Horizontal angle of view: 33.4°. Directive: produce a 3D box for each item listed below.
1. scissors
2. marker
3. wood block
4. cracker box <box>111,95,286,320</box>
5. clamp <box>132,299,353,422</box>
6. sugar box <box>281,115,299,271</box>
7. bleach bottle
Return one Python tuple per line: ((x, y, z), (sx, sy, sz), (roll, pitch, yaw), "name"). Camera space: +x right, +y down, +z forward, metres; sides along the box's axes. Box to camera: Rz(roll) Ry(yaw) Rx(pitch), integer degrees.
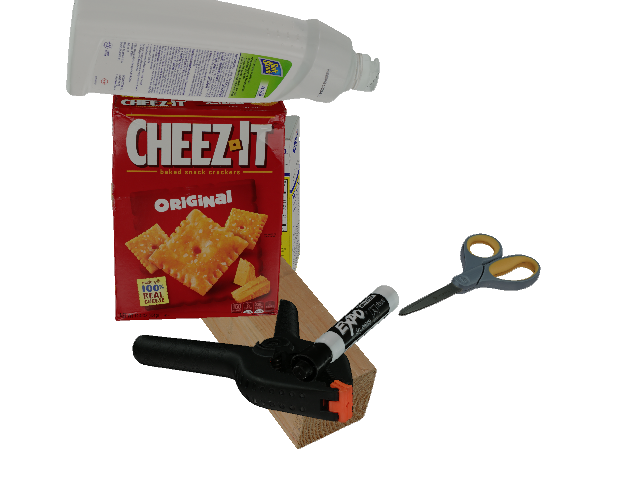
((0.143, 0.033, 1.125), (0.201, 0.016, 0.096), (-8, 40, -30), "scissors")
((0.016, 0.058, 0.676), (0.020, 0.020, 0.120), (0, 19, 31), "marker")
((-0.039, 0.111, 1.162), (0.090, 0.090, 0.206), (-20, 52, -28), "wood block")
((-0.119, -0.031, 1.037), (0.164, 0.214, 0.072), (0, 20, -10), "cracker box")
((-0.034, 0.098, 0.892), (0.164, 0.036, 0.210), (-17, 23, -40), "clamp")
((-0.049, -0.051, 1.258), (0.048, 0.176, 0.093), (0, 23, 5), "sugar box")
((-0.078, -0.150, 0.879), (0.250, 0.068, 0.103), (7, -29, -12), "bleach bottle")
